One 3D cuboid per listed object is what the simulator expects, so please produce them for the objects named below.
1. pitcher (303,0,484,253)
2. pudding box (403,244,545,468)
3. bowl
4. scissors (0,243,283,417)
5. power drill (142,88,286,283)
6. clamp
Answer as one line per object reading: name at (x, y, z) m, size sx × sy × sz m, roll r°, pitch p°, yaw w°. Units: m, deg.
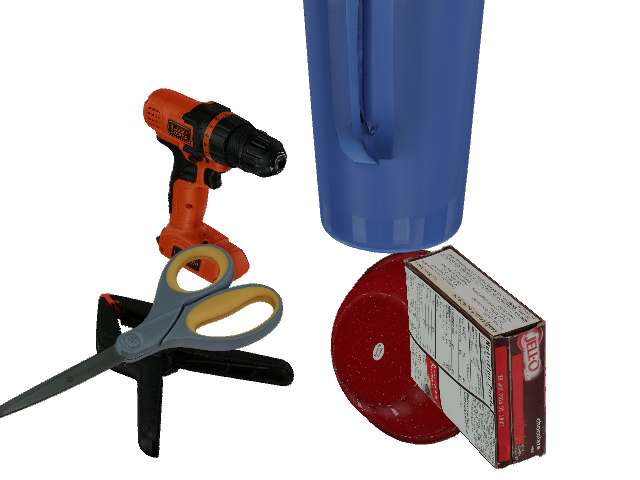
pitcher at (0.047, -0.114, 0.755) m, size 0.149 × 0.243 × 0.145 m, roll -12°, pitch 27°, yaw -23°
pudding box at (0.090, 0.066, 0.633) m, size 0.039 × 0.090 × 0.114 m, roll -15°, pitch 27°, yaw -19°
bowl at (0.062, 0.087, 0.868) m, size 0.162 × 0.162 × 0.055 m, roll 0°, pitch -2°, yaw 40°
scissors at (-0.124, 0.053, 0.710) m, size 0.201 × 0.096 × 0.016 m, roll -13°, pitch -38°, yaw -20°
power drill at (-0.110, -0.051, 1.107) m, size 0.185 × 0.188 × 0.057 m, roll 28°, pitch 37°, yaw 34°
clamp at (-0.138, 0.108, 1.008) m, size 0.164 × 0.036 × 0.210 m, roll -18°, pitch 40°, yaw -31°
